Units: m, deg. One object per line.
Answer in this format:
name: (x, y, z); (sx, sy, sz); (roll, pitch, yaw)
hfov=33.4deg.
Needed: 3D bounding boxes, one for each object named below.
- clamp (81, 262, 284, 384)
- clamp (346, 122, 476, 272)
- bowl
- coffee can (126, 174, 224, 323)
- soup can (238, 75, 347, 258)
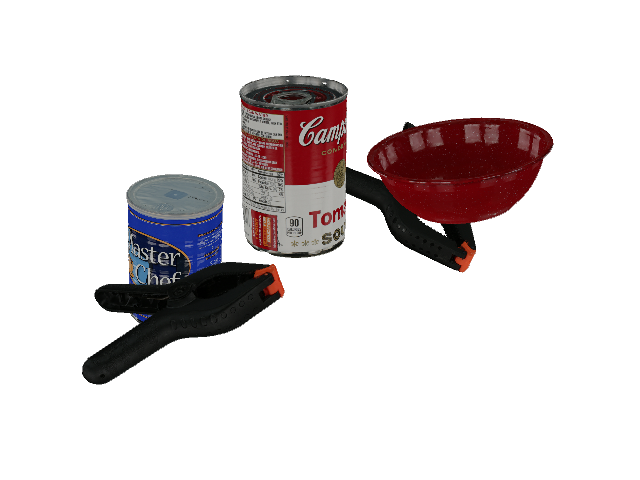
clamp: (-0.116, 0.062, 0.866); (0.171, 0.039, 0.120); (-14, 38, 13)
clamp: (0.086, -0.045, 1.162); (0.164, 0.210, 0.036); (-15, -37, -28)
bowl: (0.124, -0.057, 0.939); (0.162, 0.055, 0.162); (-8, 23, 3)
coffee can: (-0.157, 0.012, 1.155); (0.103, 0.140, 0.103); (3, 27, -2)
soup can: (-0.017, -0.048, 0.686); (0.068, 0.102, 0.068); (0, 23, 0)
